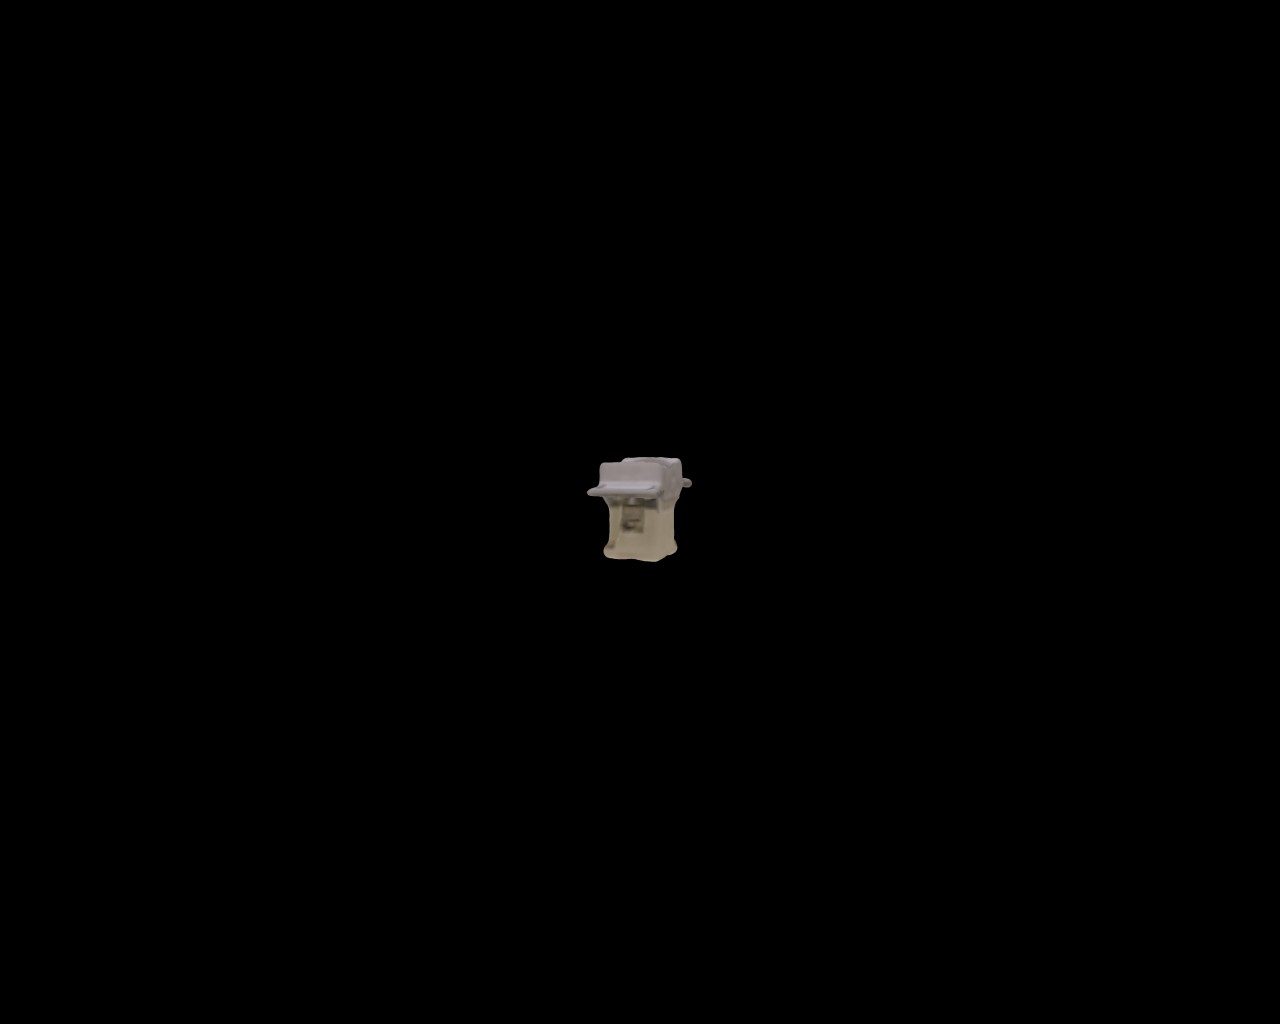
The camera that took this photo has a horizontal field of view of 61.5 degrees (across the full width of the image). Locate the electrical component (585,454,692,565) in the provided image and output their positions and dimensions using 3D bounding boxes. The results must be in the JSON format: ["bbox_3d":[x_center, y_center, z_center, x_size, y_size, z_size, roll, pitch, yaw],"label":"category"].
[{"bbox_3d":[0.001,-0.003,0.650,0.042,0.063,0.081,3,8,19],"label":"electrical component"}]
